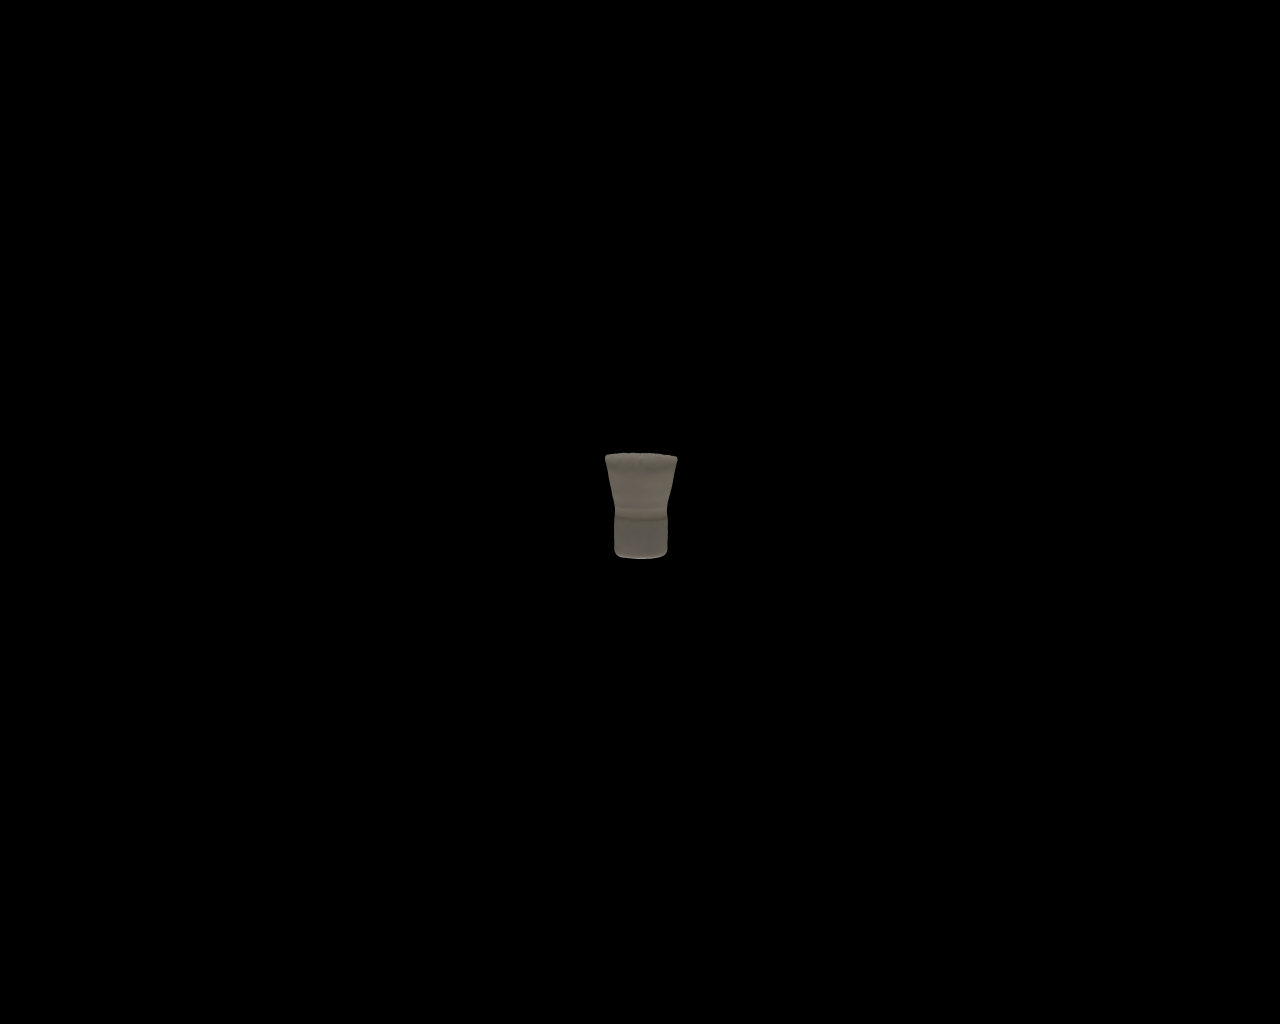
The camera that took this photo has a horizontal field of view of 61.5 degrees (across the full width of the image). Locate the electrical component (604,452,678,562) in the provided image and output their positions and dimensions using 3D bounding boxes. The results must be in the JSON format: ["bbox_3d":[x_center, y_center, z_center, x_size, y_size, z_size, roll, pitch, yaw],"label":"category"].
[{"bbox_3d":[0.001,-0.003,0.650,0.044,0.065,0.044,0,7,0],"label":"electrical component"}]
